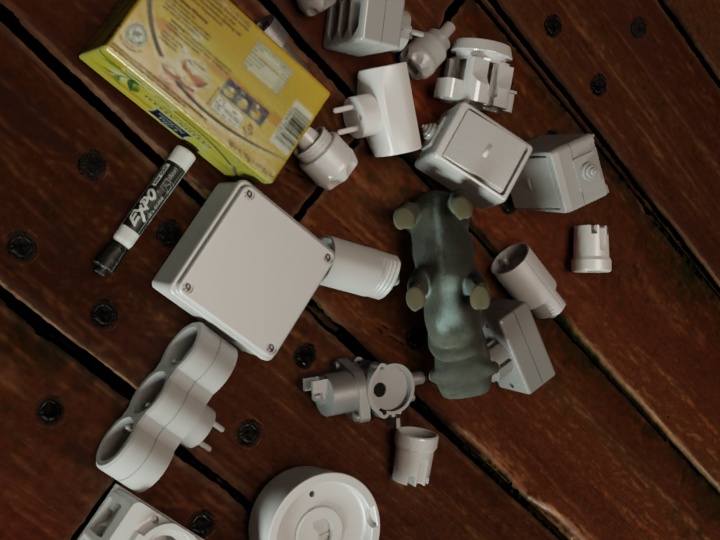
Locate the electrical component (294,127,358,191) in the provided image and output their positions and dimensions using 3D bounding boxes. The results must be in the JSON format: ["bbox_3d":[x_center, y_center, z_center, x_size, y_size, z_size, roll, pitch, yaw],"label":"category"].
[{"bbox_3d":[-0.036,-0.102,0.916,0.062,0.043,0.043,45,71,-24],"label":"electrical component"}]

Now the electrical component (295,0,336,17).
[{"bbox_3d":[-0.046,-0.246,0.904,0.035,0.035,0.061,-39,110,-23],"label":"electrical component"}]

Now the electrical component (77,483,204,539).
[{"bbox_3d":[-0.146,0.270,0.867,0.186,0.060,0.105,41,73,-27],"label":"electrical component"}]

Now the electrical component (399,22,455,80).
[{"bbox_3d":[0.065,-0.202,0.974,0.061,0.035,0.035,-49,116,-21],"label":"electrical component"}]

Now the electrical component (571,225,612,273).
[{"bbox_3d":[0.234,-0.021,1.088,0.040,0.040,0.046,2,86,-31],"label":"electrical component"}]

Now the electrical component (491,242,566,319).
[{"bbox_3d":[0.168,0.017,1.048,0.043,0.043,0.081,-50,116,-18],"label":"electrical component"}]

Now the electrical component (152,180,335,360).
[{"bbox_3d":[-0.094,0.000,0.881,0.109,0.056,0.108,39,74,-27],"label":"electrical component"}]

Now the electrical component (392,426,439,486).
[{"bbox_3d":[0.050,0.172,0.991,0.040,0.040,0.046,4,98,-31],"label":"electrical component"}]

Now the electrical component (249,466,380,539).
[{"bbox_3d":[-0.044,0.221,0.925,0.108,0.060,0.108,-3,95,-31],"label":"electrical component"}]

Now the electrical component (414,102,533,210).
[{"bbox_3d":[0.099,-0.107,0.977,0.096,0.061,0.061,32,77,-11],"label":"electrical component"}]

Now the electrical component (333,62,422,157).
[{"bbox_3d":[0.012,-0.137,0.941,0.079,0.043,0.077,-17,103,-29],"label":"electrical component"}]

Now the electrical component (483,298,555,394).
[{"bbox_3d":[0.134,0.082,1.030,0.076,0.047,0.083,-33,110,-25],"label":"electrical component"}]

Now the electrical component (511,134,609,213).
[{"bbox_3d":[0.185,-0.091,1.019,0.061,0.096,0.061,-24,106,-23],"label":"electrical component"}]

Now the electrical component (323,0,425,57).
[{"bbox_3d":[0.019,-0.210,0.928,0.077,0.066,0.047,7,90,-32],"label":"electrical component"}]

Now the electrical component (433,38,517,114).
[{"bbox_3d":[0.109,-0.180,0.990,0.078,0.058,0.057,8,92,-32],"label":"electrical component"}]

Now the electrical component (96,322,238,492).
[{"bbox_3d":[-0.142,0.118,0.863,0.074,0.052,0.138,41,74,-27],"label":"electrical component"}]

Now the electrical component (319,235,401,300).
[{"bbox_3d":[0.000,0.000,0.945,0.081,0.043,0.043,16,86,-31],"label":"electrical component"}]
